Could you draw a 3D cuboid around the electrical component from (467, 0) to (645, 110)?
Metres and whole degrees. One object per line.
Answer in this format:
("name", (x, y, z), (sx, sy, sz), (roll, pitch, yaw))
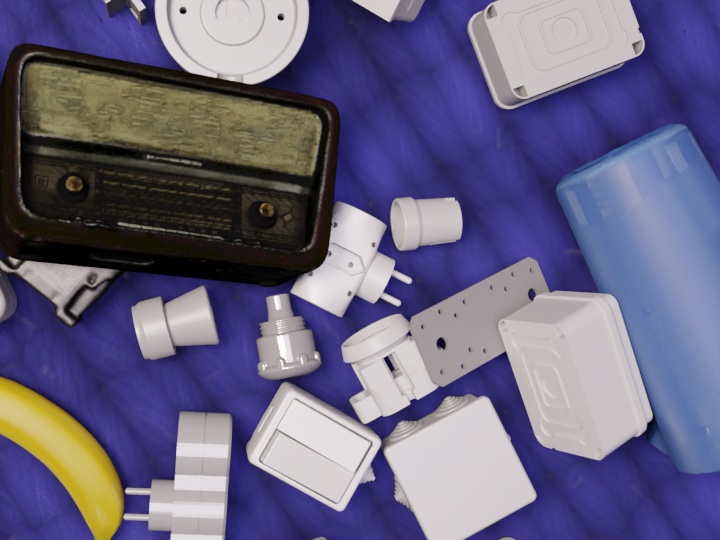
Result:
("electrical component", (0.148, -0.177, 0.822), (0.113, 0.057, 0.078), (-22, 93, -7))

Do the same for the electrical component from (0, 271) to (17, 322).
("electrical component", (-0.288, -0.001, 0.760), (0.054, 0.059, 0.095), (-24, 94, -7))

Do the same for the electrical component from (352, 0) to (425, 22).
("electrical component", (0.031, -0.284, 0.762), (0.105, 0.060, 0.186), (33, 110, 14))

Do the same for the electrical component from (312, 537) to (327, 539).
("electrical component", (-0.056, 0.236, 0.773), (0.108, 0.108, 0.060), (-34, 89, -6))

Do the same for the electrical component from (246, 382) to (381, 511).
("electrical component", (-0.029, 0.134, 0.797), (0.096, 0.061, 0.061), (30, 86, -7))

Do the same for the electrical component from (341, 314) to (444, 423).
("electrical component", (0.022, 0.070, 0.806), (0.078, 0.058, 0.057), (-29, 97, -7))

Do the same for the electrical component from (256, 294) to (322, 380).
("electrical component", (-0.056, 0.049, 0.802), (0.048, 0.048, 0.062), (-10, 85, -8))

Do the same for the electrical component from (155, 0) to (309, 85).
("electrical component", (-0.094, -0.183, 0.786), (0.108, 0.060, 0.108), (0, 90, -8))

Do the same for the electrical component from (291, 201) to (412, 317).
("electrical component", (0.000, 0.000, 0.809), (0.079, 0.043, 0.077), (27, 87, -8))

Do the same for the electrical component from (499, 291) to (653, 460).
("electrical component", (0.162, 0.076, 0.804), (0.057, 0.078, 0.113), (-28, 105, -28))

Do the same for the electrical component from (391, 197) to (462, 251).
("electrical component", (0.050, -0.036, 0.819), (0.046, 0.040, 0.040), (-6, 91, -13))

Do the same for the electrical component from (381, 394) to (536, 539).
("electrical component", (0.072, 0.151, 0.817), (0.100, 0.048, 0.099), (-27, 94, -7))

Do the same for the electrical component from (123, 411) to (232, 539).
("electrical component", (-0.135, 0.172, 0.787), (0.074, 0.052, 0.138), (4, 90, -8))

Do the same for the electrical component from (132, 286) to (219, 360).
("electrical component", (-0.135, 0.039, 0.789), (0.055, 0.045, 0.045), (-14, 92, -7))

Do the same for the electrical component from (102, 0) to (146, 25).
("electrical component", (-0.172, -0.225, 0.785), (0.064, 0.042, 0.081), (-37, 96, -10))
